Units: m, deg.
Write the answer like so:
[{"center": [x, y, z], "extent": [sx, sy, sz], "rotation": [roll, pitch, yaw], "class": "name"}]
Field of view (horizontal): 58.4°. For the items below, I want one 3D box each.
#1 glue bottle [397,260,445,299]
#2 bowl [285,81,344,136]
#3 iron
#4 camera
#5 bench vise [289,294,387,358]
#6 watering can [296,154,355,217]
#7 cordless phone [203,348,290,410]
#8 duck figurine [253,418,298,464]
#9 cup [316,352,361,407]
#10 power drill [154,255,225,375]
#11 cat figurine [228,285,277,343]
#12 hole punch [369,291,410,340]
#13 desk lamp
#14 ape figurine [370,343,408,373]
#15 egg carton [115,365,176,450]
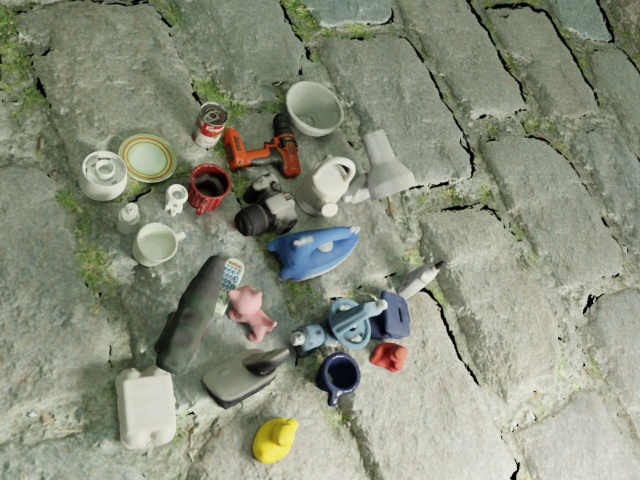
[{"center": [0.257, 0.089, 1.419], "extent": [0.037, 0.173, 0.078], "rotation": [39, 56, -3], "class": "glue bottle"}, {"center": [-0.026, -0.343, 1.555], "extent": [0.168, 0.074, 0.167], "rotation": [11, 62, -20], "class": "bowl"}, {"center": [0.013, 0.005, 1.364], "extent": [0.259, 0.141, 0.118], "rotation": [-17, 74, -31], "class": "iron"}, {"center": [-0.137, -0.077, 1.357], "extent": [0.137, 0.100, 0.143], "rotation": [-26, 79, -33], "class": "camera"}, {"center": [0.046, 0.194, 1.240], "extent": [0.208, 0.219, 0.121], "rotation": [-31, 82, -33], "class": "bench vise"}, {"center": [0.022, -0.137, 1.405], "extent": [0.101, 0.193, 0.173], "rotation": [-10, 70, -28], "class": "watering can"}, {"center": [-0.143, 0.261, 1.140], "extent": [0.148, 0.184, 0.094], "rotation": [-28, 80, -33], "class": "cordless phone"}, {"center": [-0.084, 0.402, 1.158], "extent": [0.077, 0.086, 0.105], "rotation": [47, 56, 2], "class": "duck figurine"}, {"center": [0.027, 0.312, 1.249], "extent": [0.092, 0.094, 0.118], "rotation": [25, 58, -12], "class": "cup"}, {"center": [-0.259, 0.159, 1.120], "extent": [0.076, 0.208, 0.230], "rotation": [24, 58, -13], "class": "power drill"}, {"center": [-0.145, 0.149, 1.233], "extent": [0.128, 0.117, 0.067], "rotation": [44, 56, 0], "class": "cat figurine"}, {"center": [0.176, 0.182, 1.385], "extent": [0.101, 0.091, 0.108], "rotation": [5, 64, -23], "class": "hole punch"}, {"center": [0.129, -0.173, 1.462], "extent": [0.118, 0.213, 0.203], "rotation": [-23, 77, -32], "class": "desk lamp"}, {"center": [0.172, 0.270, 1.340], "extent": [0.076, 0.092, 0.078], "rotation": [-24, 78, -32], "class": "ape figurine"}, {"center": [-0.331, 0.317, 1.093], "extent": [0.107, 0.069, 0.150], "rotation": [-4, 68, -27], "class": "egg carton"}]
